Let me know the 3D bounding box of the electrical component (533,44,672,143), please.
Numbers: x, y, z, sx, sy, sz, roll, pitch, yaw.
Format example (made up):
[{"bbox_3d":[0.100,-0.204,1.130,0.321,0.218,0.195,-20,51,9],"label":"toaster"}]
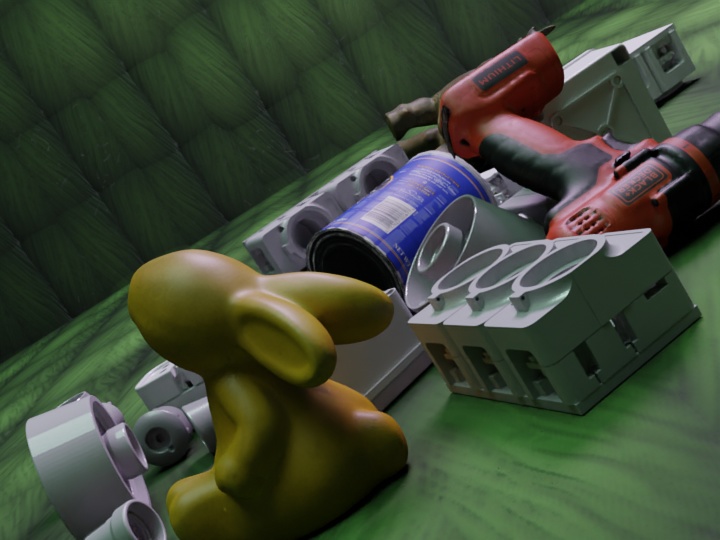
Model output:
[{"bbox_3d":[0.179,-0.104,0.847,0.109,0.108,0.056,-35,13,-15],"label":"electrical component"}]

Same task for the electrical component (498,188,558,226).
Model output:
[{"bbox_3d":[0.129,-0.027,0.804,0.076,0.047,0.083,-35,10,-16],"label":"electrical component"}]

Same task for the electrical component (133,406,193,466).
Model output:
[{"bbox_3d":[-0.163,0.136,0.912,0.048,0.048,0.062,-31,3,8],"label":"electrical component"}]

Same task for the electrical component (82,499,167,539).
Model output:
[{"bbox_3d":[-0.156,0.178,0.702,0.046,0.040,0.040,-36,9,15],"label":"electrical component"}]

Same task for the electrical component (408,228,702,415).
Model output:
[{"bbox_3d":[0.100,0.024,0.604,0.089,0.061,0.150,-35,11,-18],"label":"electrical component"}]

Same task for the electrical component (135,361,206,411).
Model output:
[{"bbox_3d":[-0.144,0.103,0.966,0.095,0.059,0.053,-30,10,15],"label":"electrical component"}]

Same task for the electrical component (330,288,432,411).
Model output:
[{"bbox_3d":[-0.013,0.070,0.734,0.113,0.057,0.078,-40,12,-36],"label":"electrical component"}]

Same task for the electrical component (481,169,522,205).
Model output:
[{"bbox_3d":[0.121,-0.065,1.028,0.064,0.042,0.081,-41,13,-36],"label":"electrical component"}]

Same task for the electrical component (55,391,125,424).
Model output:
[{"bbox_3d":[-0.243,0.148,0.995,0.043,0.077,0.079,-28,11,21],"label":"electrical component"}]

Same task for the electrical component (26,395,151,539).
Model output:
[{"bbox_3d":[-0.192,0.144,0.793,0.060,0.108,0.108,-27,9,-6],"label":"electrical component"}]

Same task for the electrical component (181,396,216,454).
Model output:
[{"bbox_3d":[-0.106,0.112,0.852,0.055,0.045,0.045,-34,10,-13],"label":"electrical component"}]

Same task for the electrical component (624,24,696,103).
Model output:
[{"bbox_3d":[0.259,-0.181,1.108,0.150,0.061,0.089,-35,10,-18],"label":"electrical component"}]

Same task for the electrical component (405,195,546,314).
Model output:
[{"bbox_3d":[0.078,-0.002,0.753,0.099,0.064,0.099,-55,17,26],"label":"electrical component"}]

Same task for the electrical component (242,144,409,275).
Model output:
[{"bbox_3d":[-0.010,-0.037,1.103,0.186,0.105,0.060,-37,11,-24],"label":"electrical component"}]
